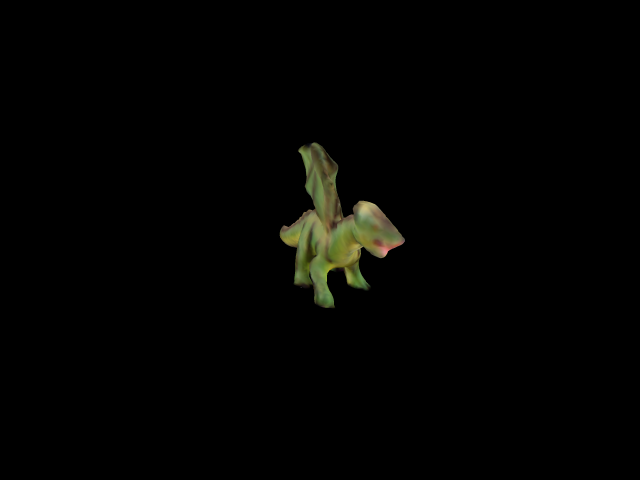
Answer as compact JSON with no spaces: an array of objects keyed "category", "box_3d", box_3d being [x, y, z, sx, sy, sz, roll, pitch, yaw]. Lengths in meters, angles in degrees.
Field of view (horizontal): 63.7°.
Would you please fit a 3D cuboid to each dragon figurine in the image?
[{"category":"dragon figurine","box_3d":[0.003,-0.043,0.850,0.123,0.239,0.415,-11,24,-25]}]
